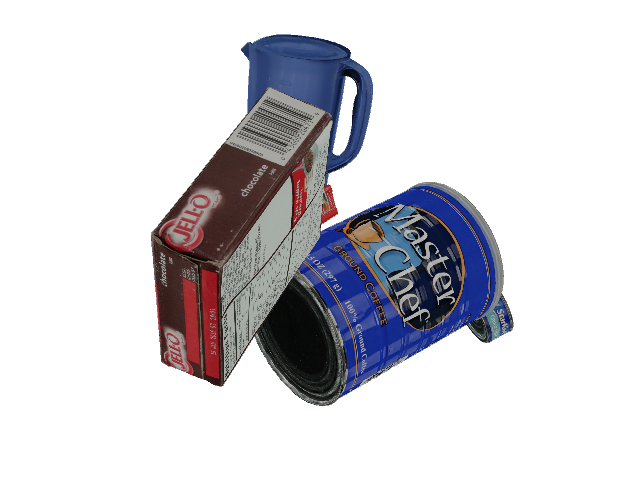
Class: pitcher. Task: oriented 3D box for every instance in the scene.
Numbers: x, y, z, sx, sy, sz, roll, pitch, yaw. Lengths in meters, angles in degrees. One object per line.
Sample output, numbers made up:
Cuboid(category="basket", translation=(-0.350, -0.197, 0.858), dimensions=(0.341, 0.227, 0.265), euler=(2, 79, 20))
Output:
Cuboid(category="pitcher", translation=(-0.029, -0.143, 1.416), dimensions=(0.144, 0.243, 0.149), euler=(-3, 25, -21))

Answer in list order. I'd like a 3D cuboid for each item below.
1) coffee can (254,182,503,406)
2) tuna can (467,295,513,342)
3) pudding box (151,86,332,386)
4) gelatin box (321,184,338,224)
Cuboid(category="coffee can", translation=(0.035, 0.033, 0.704), dimensions=(0.140, 0.103, 0.103), euler=(-25, 14, -31))
Cuboid(category="tuna can", translation=(0.184, 0.074, 1.230), dimensions=(0.033, 0.086, 0.086), euler=(-27, 5, -9))
Cuboid(category="pudding box", translation=(-0.035, -0.002, 0.500), dimensions=(0.039, 0.090, 0.113), euler=(23, 50, 15))
Cuboid(category="gelatin box", translation=(-0.042, -0.018, 0.891), dimensions=(0.089, 0.030, 0.073), euler=(-8, 14, 35))
